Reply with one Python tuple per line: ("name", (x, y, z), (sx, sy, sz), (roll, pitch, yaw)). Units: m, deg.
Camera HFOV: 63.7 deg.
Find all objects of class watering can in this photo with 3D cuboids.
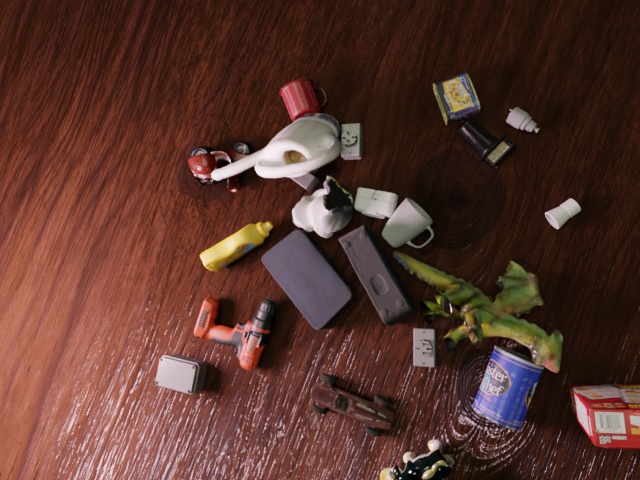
("watering can", (-0.089, -0.216, 1.252), (0.347, 0.102, 0.229), (0, 36, 33))

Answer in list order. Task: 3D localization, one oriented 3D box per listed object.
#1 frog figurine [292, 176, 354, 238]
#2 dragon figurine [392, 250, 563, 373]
("frog figurine", (0.004, -0.063, 1.259), (0.122, 0.140, 0.156), (11, -37, -33))
("dragon figurine", (0.351, 0.118, 1.109), (0.244, 0.119, 0.419), (-18, 46, -14))
